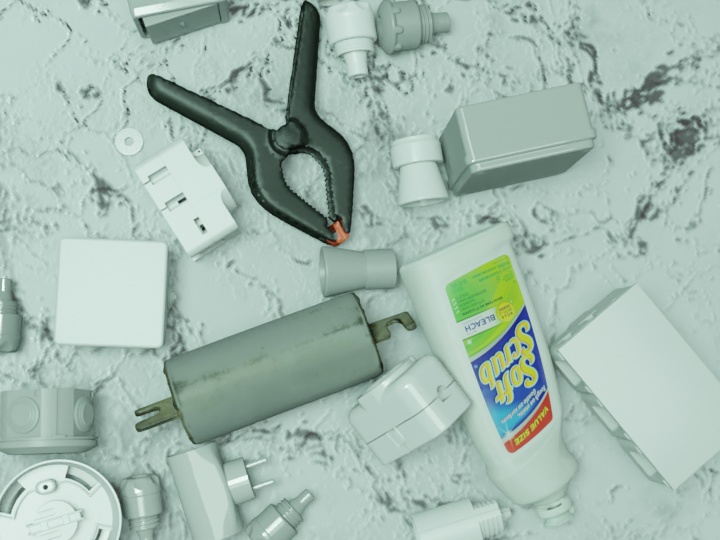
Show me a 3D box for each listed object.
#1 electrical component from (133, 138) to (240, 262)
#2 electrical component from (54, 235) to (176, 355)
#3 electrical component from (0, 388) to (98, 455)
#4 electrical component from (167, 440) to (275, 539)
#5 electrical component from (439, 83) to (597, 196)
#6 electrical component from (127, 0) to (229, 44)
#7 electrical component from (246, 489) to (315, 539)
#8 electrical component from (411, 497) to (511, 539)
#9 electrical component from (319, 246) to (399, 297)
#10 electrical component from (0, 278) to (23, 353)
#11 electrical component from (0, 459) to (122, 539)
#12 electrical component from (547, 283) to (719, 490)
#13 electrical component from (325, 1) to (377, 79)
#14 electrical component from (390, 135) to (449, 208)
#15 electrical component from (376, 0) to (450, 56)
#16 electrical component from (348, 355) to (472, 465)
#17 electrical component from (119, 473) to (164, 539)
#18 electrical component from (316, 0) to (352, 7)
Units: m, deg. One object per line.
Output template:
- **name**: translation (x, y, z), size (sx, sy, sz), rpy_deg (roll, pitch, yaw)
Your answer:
- **electrical component**: translation (-0.142, -0.061, 0.909), size (0.056, 0.050, 0.089), rpy_deg (-33, 89, -6)
- **electrical component**: translation (-0.205, 0.020, 0.899), size (0.100, 0.048, 0.099), rpy_deg (2, 85, -4)
- **electrical component**: translation (-0.254, 0.123, 0.873), size (0.080, 0.080, 0.051), rpy_deg (-1, 80, -4)
- **electrical component**: translation (-0.111, 0.179, 0.896), size (0.079, 0.043, 0.077), rpy_deg (-18, 87, -6)
- **electrical component**: translation (0.129, -0.108, 0.903), size (0.109, 0.108, 0.056), rpy_deg (-12, 84, -5)
- **electrical component**: translation (-0.149, -0.236, 0.917), size (0.096, 0.061, 0.061), rpy_deg (-12, 86, -5)
- **electrical component**: translation (-0.064, 0.208, 0.901), size (0.061, 0.035, 0.035), rpy_deg (-42, 89, -8)
- **electrical component**: translation (0.088, 0.216, 0.907), size (0.081, 0.043, 0.043), rpy_deg (-16, 87, -5)
- **electrical component**: translation (0.000, 0.000, 0.920), size (0.065, 0.044, 0.044), rpy_deg (-3, 86, -9)
- **electrical component**: translation (-0.299, 0.038, 0.899), size (0.035, 0.035, 0.061), rpy_deg (3, 83, -4)
- **electrical component**: translation (-0.246, 0.203, 0.871), size (0.099, 0.064, 0.099), rpy_deg (3, 80, -16)
- **electrical component**: translation (0.242, 0.098, 0.917), size (0.089, 0.061, 0.150), rpy_deg (-39, 89, -6)
- **electrical component**: translation (-0.006, -0.198, 0.934), size (0.043, 0.043, 0.062), rpy_deg (-8, 87, -5)
- **electrical component**: translation (0.051, -0.085, 0.928), size (0.045, 0.045, 0.055), rpy_deg (-8, 86, -5)
- **electrical component**: translation (0.047, -0.214, 0.939), size (0.062, 0.048, 0.048), rpy_deg (-8, 86, -12)
- **electrical component**: translation (0.037, 0.112, 0.885), size (0.059, 0.095, 0.054), rpy_deg (51, 48, 1)
- **electrical component**: translation (-0.180, 0.202, 0.894), size (0.035, 0.035, 0.061), rpy_deg (-7, 89, -5)
- **electrical component**: translation (-0.044, -0.270, 0.934), size (0.079, 0.043, 0.077), rpy_deg (-14, 85, -9)
